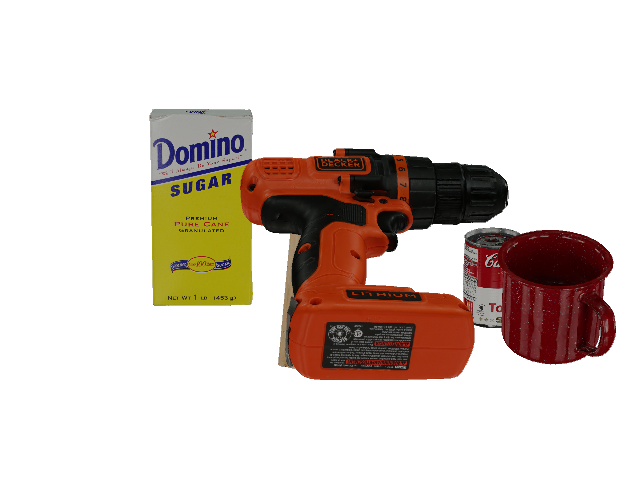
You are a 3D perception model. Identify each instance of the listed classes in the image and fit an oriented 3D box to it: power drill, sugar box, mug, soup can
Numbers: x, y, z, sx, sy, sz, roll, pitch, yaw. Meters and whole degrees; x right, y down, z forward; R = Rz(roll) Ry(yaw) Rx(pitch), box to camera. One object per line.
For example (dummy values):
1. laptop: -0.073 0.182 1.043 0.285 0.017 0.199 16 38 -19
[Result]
1. power drill: 0.043 0.007 0.673 0.184 0.057 0.187 -1 34 -5
2. sugar box: -0.108 -0.030 0.971 0.093 0.176 0.048 -1 15 -5
3. mug: 0.199 0.054 0.881 0.093 0.081 0.117 -20 34 -26
4. soup can: 0.201 0.043 1.247 0.068 0.102 0.068 -1 18 0

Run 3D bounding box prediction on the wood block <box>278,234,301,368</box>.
1. wood block: 0.003 0.060 1.394 0.090 0.206 0.090 8 23 5
